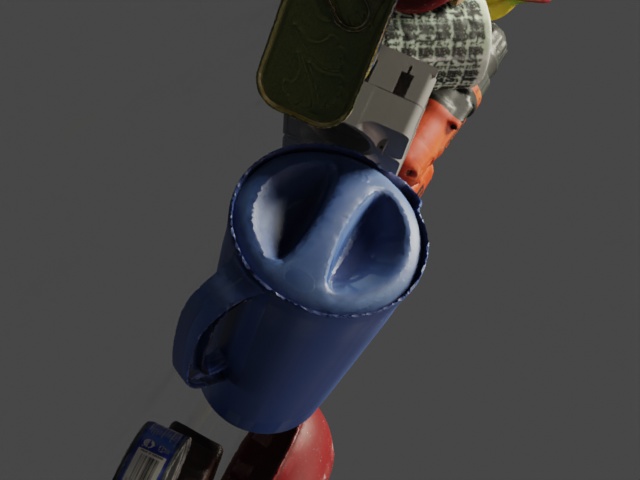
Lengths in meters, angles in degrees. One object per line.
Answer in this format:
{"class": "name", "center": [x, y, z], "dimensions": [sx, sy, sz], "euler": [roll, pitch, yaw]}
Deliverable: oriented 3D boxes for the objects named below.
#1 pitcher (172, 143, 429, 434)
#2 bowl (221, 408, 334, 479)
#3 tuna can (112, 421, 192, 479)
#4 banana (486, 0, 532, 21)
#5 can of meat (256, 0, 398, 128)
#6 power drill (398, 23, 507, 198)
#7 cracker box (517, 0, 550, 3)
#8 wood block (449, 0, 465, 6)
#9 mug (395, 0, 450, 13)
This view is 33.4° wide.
{"class": "pitcher", "center": [-0.029, 0.054, 0.776], "dimensions": [0.243, 0.149, 0.145], "euler": [115, -15, -55]}
{"class": "bowl", "center": [-0.035, 0.205, 0.924], "dimensions": [0.162, 0.055, 0.162], "euler": [-54, -169, 15]}
{"class": "tuna can", "center": [-0.124, 0.172, 0.753], "dimensions": [0.086, 0.034, 0.086], "euler": [26, 88, -87]}
{"class": "banana", "center": [0.141, -0.237, 0.906], "dimensions": [0.198, 0.070, 0.037], "euler": [-91, 161, -47]}
{"class": "can of meat", "center": [0.011, -0.126, 0.605], "dimensions": [0.083, 0.057, 0.102], "euler": [-62, 175, -61]}
{"class": "power drill", "center": [0.091, -0.093, 0.964], "dimensions": [0.184, 0.057, 0.188], "euler": [-51, 173, -25]}
{"class": "cracker box", "center": [0.089, -0.210, 0.545], "dimensions": [0.213, 0.072, 0.164], "euler": [-29, 127, -70]}
{"class": "wood block", "center": [0.157, -0.278, 0.825], "dimensions": [0.205, 0.090, 0.091], "euler": [-34, 163, -28]}
{"class": "mug", "center": [0.071, -0.211, 0.711], "dimensions": [0.081, 0.093, 0.117], "euler": [-39, 120, -49]}
